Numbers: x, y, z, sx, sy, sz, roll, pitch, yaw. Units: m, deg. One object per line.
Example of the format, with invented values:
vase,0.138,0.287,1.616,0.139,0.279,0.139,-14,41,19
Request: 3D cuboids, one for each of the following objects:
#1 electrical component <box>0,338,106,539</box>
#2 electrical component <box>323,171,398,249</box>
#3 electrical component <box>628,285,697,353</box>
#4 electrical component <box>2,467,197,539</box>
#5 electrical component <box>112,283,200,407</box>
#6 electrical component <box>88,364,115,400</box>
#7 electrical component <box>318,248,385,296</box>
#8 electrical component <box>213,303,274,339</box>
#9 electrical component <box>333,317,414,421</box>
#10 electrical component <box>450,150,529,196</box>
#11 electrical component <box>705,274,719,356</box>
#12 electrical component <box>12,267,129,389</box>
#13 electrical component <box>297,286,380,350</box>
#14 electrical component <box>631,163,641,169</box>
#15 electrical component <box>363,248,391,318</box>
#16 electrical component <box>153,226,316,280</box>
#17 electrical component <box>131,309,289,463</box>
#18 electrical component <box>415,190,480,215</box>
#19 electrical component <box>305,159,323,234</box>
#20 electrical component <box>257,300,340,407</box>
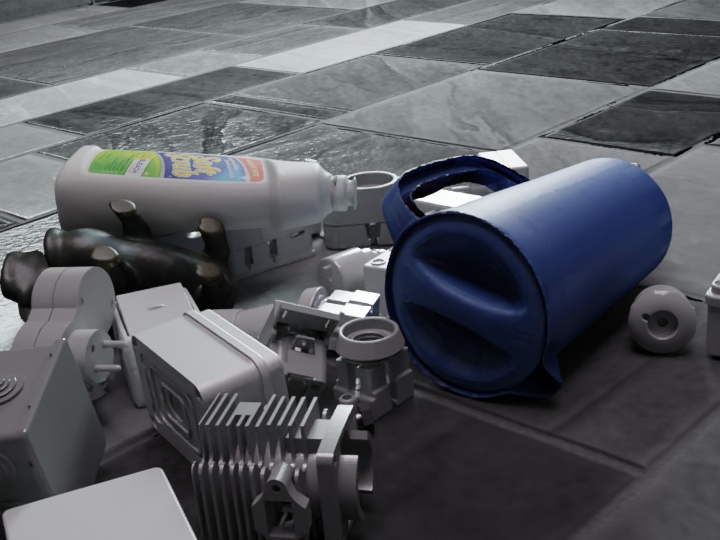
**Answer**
electrical component,-0.195,0.102,0.640,0.048,0.099,0.099,-7,33,6
electrical component,0.011,-0.060,1.045,0.095,0.059,0.053,-5,22,0
electrical component,0.223,0.031,0.797,0.048,0.048,0.062,0,16,13
electrical component,-0.133,0.155,0.563,0.100,0.048,0.100,-13,23,-20
electrical component,-0.146,0.054,0.798,0.062,0.061,0.096,-12,23,-17
electrical component,-0.210,0.073,0.797,0.046,0.040,0.040,18,32,35
electrical component,0.000,0.000,0.927,0.078,0.040,0.040,-20,26,-33
electrical component,-0.087,0.047,0.831,0.065,0.044,0.044,-2,22,21
electrical component,0.008,0.066,0.743,0.048,0.055,0.066,14,29,39
electrical component,0.129,-0.089,1.108,0.077,0.047,0.065,-7,22,-5
electrical component,0.316,0.025,0.772,0.109,0.056,0.109,9,26,32
electrical component,-0.195,0.059,0.742,0.074,0.052,0.138,-1,56,17
electrical component,-0.018,0.039,0.830,0.055,0.048,0.066,10,25,15
electrical component,0.222,-0.041,0.946,0.047,0.083,0.075,4,62,23
electrical component,0.060,0.008,0.889,0.100,0.048,0.100,8,24,32
electrical component,-0.151,-0.030,1.009,0.186,0.060,0.105,-19,26,-30
electrical component,-0.096,0.080,0.702,0.057,0.078,0.113,-21,27,-28
electrical component,0.075,-0.038,0.995,0.066,0.047,0.077,14,29,39
electrical component,-0.054,-0.071,1.073,0.040,0.078,0.040,8,15,-2
electrical component,-0.046,0.062,0.742,0.042,0.081,0.063,12,47,-16
